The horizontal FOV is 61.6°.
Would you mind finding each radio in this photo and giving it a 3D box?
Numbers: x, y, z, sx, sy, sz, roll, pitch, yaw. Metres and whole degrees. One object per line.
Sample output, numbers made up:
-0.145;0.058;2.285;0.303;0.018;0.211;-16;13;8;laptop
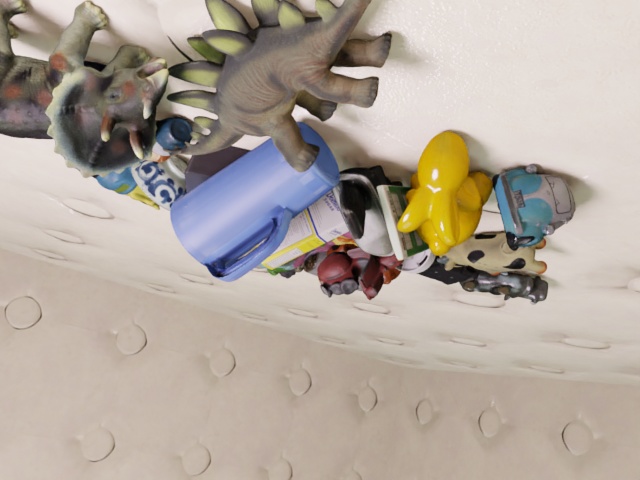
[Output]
-0.171;-0.082;0.985;0.131;0.073;0.229;15;153;-3;radio

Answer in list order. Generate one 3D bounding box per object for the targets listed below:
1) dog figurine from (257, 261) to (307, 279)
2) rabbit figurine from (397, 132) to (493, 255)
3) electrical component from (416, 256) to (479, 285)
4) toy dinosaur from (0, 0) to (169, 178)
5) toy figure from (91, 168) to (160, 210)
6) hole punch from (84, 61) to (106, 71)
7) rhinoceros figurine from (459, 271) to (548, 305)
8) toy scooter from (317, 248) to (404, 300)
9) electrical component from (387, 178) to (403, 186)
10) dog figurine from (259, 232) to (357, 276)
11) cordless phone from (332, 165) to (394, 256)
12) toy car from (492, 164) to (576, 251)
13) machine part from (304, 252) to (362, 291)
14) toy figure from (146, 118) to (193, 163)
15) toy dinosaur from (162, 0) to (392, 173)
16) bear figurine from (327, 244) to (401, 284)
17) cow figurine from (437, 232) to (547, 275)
-0.136;0.011;1.248;0.191;0.121;0.172;-4;145;29;dog figurine
0.166;-0.068;0.756;0.122;0.162;0.173;19;148;22;rabbit figurine
0.265;0.054;1.180;0.115;0.058;0.134;21;161;-18;electrical component
-0.347;-0.184;0.640;0.405;0.192;0.131;9;160;9;toy dinosaur
-0.366;-0.121;1.041;0.089;0.082;0.180;24;-179;40;toy figure
-0.299;-0.195;0.775;0.116;0.092;0.142;-8;162;-18;hole punch
0.407;0.100;1.197;0.191;0.073;0.112;7;160;17;rhinoceros figurine
0.070;0.069;1.017;0.184;0.135;0.075;-16;120;24;toy scooter
0.092;-0.077;0.910;0.102;0.045;0.078;4;159;24;electrical component
-0.002;-0.003;1.005;0.219;0.191;0.108;18;166;34;dog figurine
0.069;-0.023;0.788;0.089;0.184;0.146;-19;111;13;cordless phone
0.311;-0.043;0.774;0.103;0.109;0.161;-14;162;20;toy car
0.047;0.071;1.352;0.243;0.079;0.079;22;160;-25;machine part
-0.263;-0.161;0.882;0.058;0.064;0.155;-29;-168;-39;toy figure
-0.072;-0.176;0.634;0.198;0.105;0.471;27;150;-19;toy dinosaur
0.111;0.059;1.191;0.195;0.132;0.120;30;126;-27;bear figurine
0.307;0.023;1.010;0.127;0.085;0.195;18;165;-37;cow figurine
